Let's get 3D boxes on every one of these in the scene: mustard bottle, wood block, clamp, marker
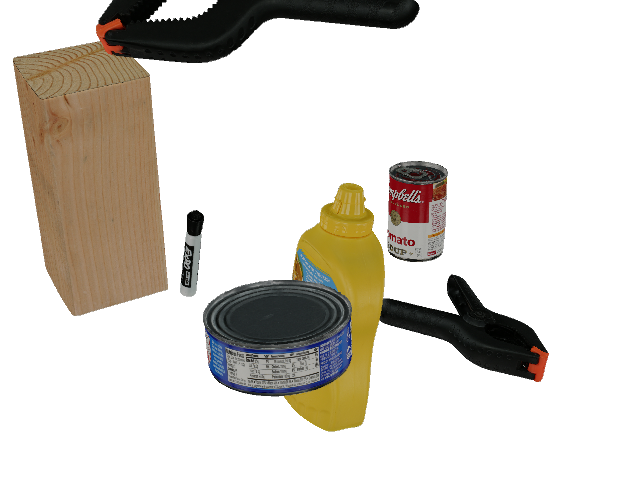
[{"bbox_3d":[0.011,0.046,0.838,0.058,0.192,0.096,-5,27,-26],"label":"mustard bottle"},{"bbox_3d":[-0.193,-0.052,0.905,0.090,0.206,0.090,-16,36,-23],"label":"wood block"},{"bbox_3d":[-0.048,-0.171,0.724,0.210,0.165,0.036,-32,-18,-6],"label":"clamp"},{"bbox_3d":[-0.144,0.014,1.197,0.020,0.121,0.020,7,41,-6],"label":"marker"},{"bbox_3d":[0.152,0.081,1.032,0.172,0.039,0.120,26,37,31],"label":"clamp"}]

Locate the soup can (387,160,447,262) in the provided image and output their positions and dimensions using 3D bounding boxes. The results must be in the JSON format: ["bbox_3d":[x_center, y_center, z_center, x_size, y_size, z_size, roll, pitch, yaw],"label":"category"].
[{"bbox_3d":[0.113,-0.034,1.251,0.068,0.102,0.068,0,25,0],"label":"soup can"}]

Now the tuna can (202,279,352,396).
[{"bbox_3d":[-0.024,0.055,0.617,0.086,0.034,0.086,-2,22,1],"label":"tuna can"}]
